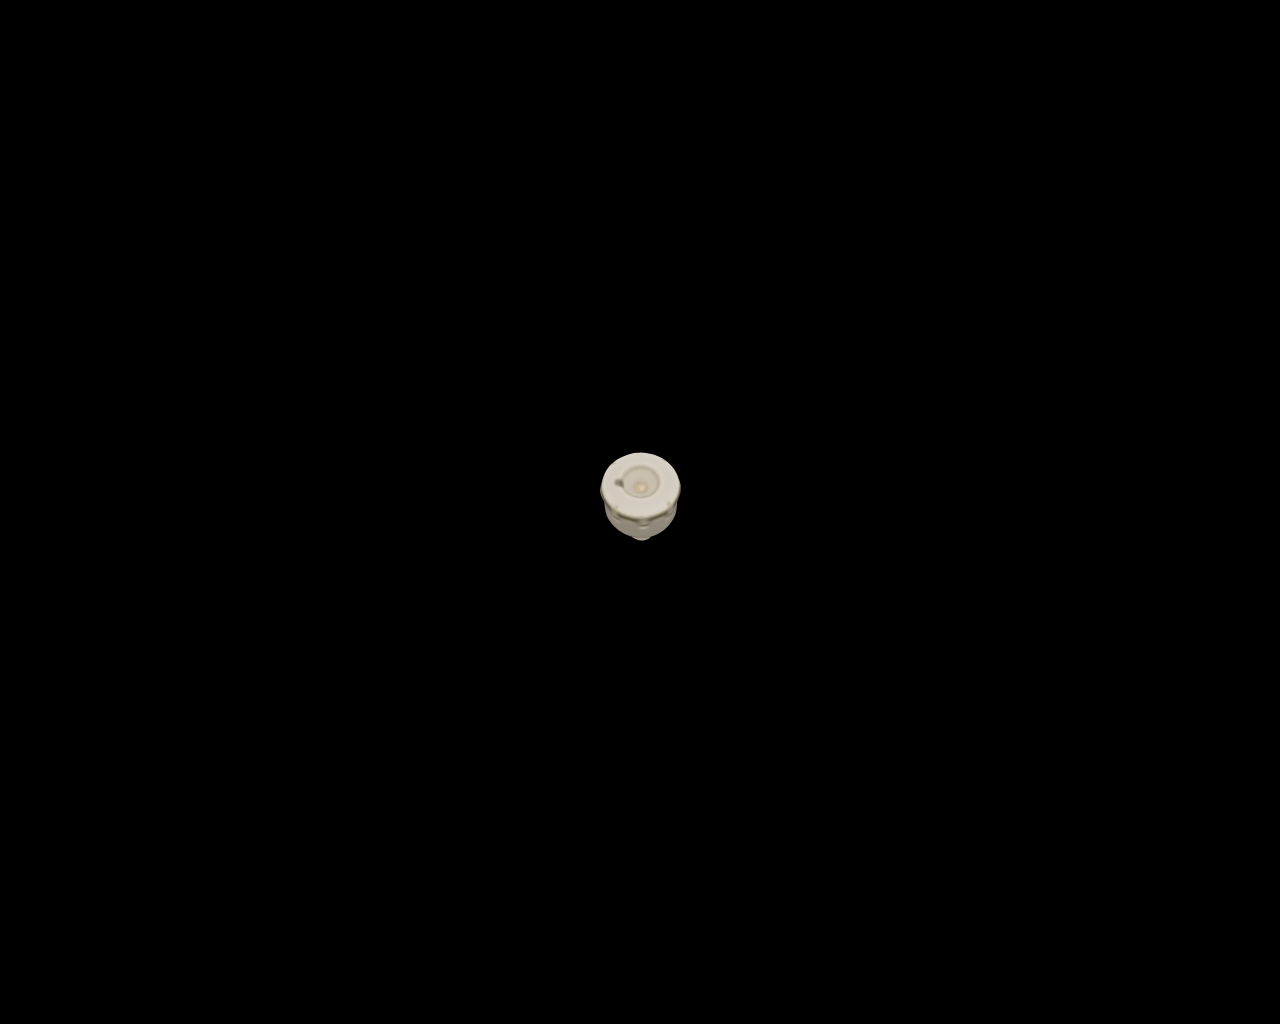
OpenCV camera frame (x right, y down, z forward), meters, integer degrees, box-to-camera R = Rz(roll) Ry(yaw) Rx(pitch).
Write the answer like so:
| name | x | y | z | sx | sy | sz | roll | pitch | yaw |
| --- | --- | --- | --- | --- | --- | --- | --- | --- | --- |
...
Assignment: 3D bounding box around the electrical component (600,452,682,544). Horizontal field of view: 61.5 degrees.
| name | x | y | z | sx | sy | sz | roll | pitch | yaw |
| --- | --- | --- | --- | --- | --- | --- | --- | --- | --- |
| electrical component | 0.001 | -0.003 | 0.650 | 0.048 | 0.048 | 0.062 | 0 | -31 | 0 |
